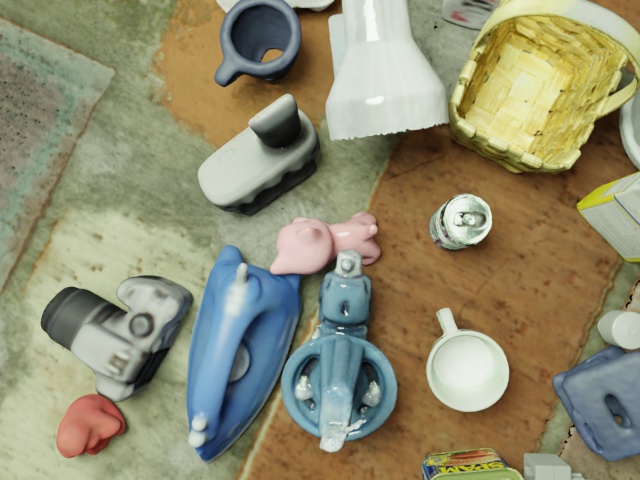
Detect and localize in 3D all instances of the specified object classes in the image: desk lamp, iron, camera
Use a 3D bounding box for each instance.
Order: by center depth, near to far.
[{"bbox_3d":[0.058,-0.188,0.605,0.118,0.213,0.203,-8,86,3],"label":"desk lamp"},{"bbox_3d":[-0.103,0.138,0.628,0.118,0.141,0.258,15,87,4],"label":"iron"},{"bbox_3d":[-0.242,0.096,0.658,0.136,0.101,0.143,29,88,5],"label":"camera"}]

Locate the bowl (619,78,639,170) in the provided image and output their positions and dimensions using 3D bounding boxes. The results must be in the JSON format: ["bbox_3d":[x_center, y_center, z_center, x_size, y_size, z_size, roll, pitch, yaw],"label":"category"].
[{"bbox_3d":[0.414,-0.129,0.652,0.167,0.075,0.167,0,86,3],"label":"bowl"}]

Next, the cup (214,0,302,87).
[{"bbox_3d":[-0.072,-0.215,0.673,0.091,0.095,0.118,43,89,5],"label":"cup"}]

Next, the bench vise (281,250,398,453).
[{"bbox_3d":[0.010,0.118,0.584,0.121,0.220,0.207,-13,85,2],"label":"bench vise"}]

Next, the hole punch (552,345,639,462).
[{"bbox_3d":[0.327,0.183,0.627,0.101,0.091,0.108,-29,85,1],"label":"hole punch"}]

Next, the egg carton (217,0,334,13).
[{"bbox_3d":[-0.053,-0.327,0.692,0.150,0.069,0.107,-5,86,3],"label":"egg carton"}]

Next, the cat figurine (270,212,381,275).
[{"bbox_3d":[0.006,0.002,0.643,0.127,0.118,0.067,-12,85,2],"label":"cat figurine"}]

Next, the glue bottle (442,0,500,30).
[{"bbox_3d":[0.182,-0.285,0.625,0.078,0.173,0.037,12,87,4],"label":"glue bottle"}]

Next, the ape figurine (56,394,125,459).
[{"bbox_3d":[-0.270,0.220,0.656,0.077,0.092,0.076,-6,86,3],"label":"ape figurine"}]

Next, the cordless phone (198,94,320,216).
[{"bbox_3d":[-0.074,-0.099,0.620,0.147,0.185,0.094,-38,85,0],"label":"cordless phone"}]
